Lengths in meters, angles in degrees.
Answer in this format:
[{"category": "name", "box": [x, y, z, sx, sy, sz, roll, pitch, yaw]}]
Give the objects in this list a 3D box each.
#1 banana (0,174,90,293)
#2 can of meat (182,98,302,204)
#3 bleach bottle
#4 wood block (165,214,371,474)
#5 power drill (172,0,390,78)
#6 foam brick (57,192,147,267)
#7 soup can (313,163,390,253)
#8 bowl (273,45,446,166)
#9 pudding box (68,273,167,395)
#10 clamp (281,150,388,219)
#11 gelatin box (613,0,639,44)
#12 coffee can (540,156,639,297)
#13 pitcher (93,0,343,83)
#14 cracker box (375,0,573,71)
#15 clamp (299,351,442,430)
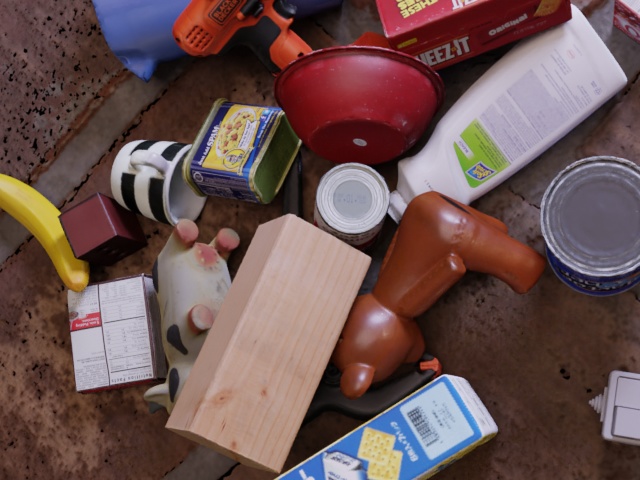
[{"category": "banana", "box": [-0.298, -0.014, 1.123, 0.198, 0.069, 0.037, 39, 125, 18]}, {"category": "can of meat", "box": [-0.075, -0.088, 1.062, 0.084, 0.057, 0.102, 10, 64, 30]}, {"category": "bleach bottle", "box": [0.160, -0.108, 1.014, 0.251, 0.068, 0.102, -38, 101, 7]}, {"category": "wood block", "box": [-0.045, 0.091, 0.948, 0.090, 0.091, 0.206, 29, 74, -17]}, {"category": "power drill", "box": [-0.020, -0.212, 1.019, 0.187, 0.057, 0.185, 34, 120, -23]}, {"category": "foam brick", "box": [-0.223, -0.009, 1.097, 0.053, 0.078, 0.051, -30, 76, 10]}, {"category": "soup can", "box": [0.028, -0.027, 0.987, 0.068, 0.102, 0.068, 0, 79, -1]}, {"category": "bowl", "box": [0.036, -0.113, 0.989, 0.162, 0.162, 0.055, -3, 66, 14]}, {"category": "pudding box", "box": [-0.209, 0.097, 1.097, 0.090, 0.039, 0.113, -10, 81, 10]}, {"category": "clamp", "box": [-0.007, 0.001, 1.053, 0.120, 0.039, 0.171, 18, 77, 21]}, {"category": "gelatin box", "box": [0.315, -0.196, 0.992, 0.089, 0.073, 0.030, 43, 94, 16]}, {"category": "coffee can", "box": [0.249, -0.009, 0.942, 0.103, 0.140, 0.103, -2, 80, 14]}, {"category": "pitcher", "box": [-0.105, -0.272, 1.086, 0.243, 0.145, 0.149, -13, 123, 8]}, {"category": "cracker box", "box": [0.127, -0.267, 1.012, 0.164, 0.072, 0.214, -20, 51, 11]}, {"category": "clamp", "box": [0.010, 0.119, 1.037, 0.210, 0.036, 0.164, -11, 73, 10]}]
